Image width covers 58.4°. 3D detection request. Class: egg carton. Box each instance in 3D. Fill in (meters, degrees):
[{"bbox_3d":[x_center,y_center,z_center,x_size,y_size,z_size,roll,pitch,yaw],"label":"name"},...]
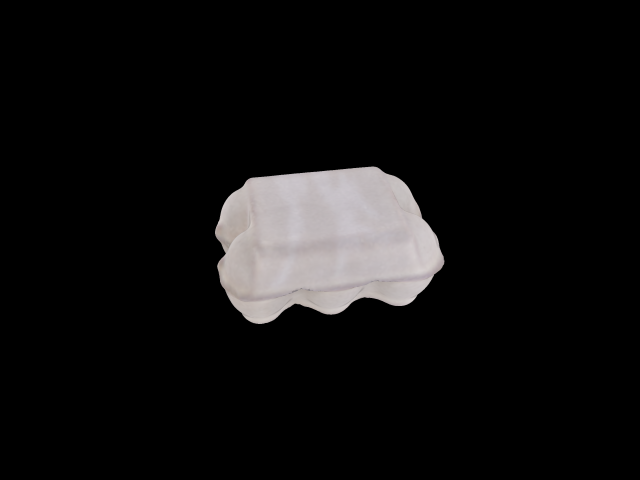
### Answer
[{"bbox_3d":[0.004,0.001,0.400,0.150,0.069,0.107,-7,39,-9],"label":"egg carton"}]
